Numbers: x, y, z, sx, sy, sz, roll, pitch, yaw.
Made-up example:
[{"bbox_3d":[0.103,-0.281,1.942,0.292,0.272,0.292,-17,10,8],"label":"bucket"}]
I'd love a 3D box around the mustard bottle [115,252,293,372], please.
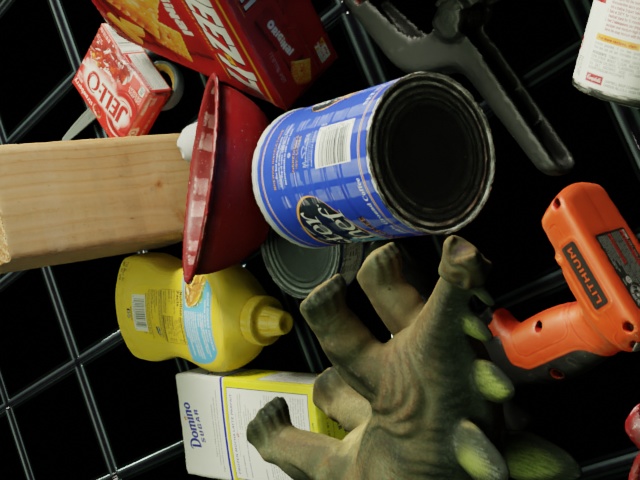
[{"bbox_3d":[-0.096,0.062,0.909,0.192,0.058,0.096,3,100,44],"label":"mustard bottle"}]

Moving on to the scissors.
[{"bbox_3d":[-0.182,-0.124,0.989,0.202,0.016,0.096,-50,64,37],"label":"scissors"}]

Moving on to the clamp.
[{"bbox_3d":[0.100,-0.154,0.695,0.210,0.036,0.165,33,121,37],"label":"clamp"}]

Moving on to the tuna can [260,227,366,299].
[{"bbox_3d":[-0.005,0.001,0.827,0.086,0.033,0.086,10,104,43],"label":"tuna can"}]

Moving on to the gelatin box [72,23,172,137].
[{"bbox_3d":[-0.177,-0.136,0.948,0.089,0.030,0.073,55,130,20],"label":"gelatin box"}]

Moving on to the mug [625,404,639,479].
[{"bbox_3d":[0.224,0.132,0.596,0.117,0.081,0.093,40,123,32],"label":"mug"}]

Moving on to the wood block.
[{"bbox_3d":[-0.197,-0.031,0.887,0.091,0.205,0.090,-17,85,44],"label":"wood block"}]

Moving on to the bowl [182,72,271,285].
[{"bbox_3d":[-0.067,-0.043,0.812,0.162,0.055,0.162,-174,90,-78],"label":"bowl"}]

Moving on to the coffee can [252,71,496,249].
[{"bbox_3d":[0.033,-0.049,0.716,0.141,0.102,0.103,-7,92,57],"label":"coffee can"}]

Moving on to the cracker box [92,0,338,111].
[{"bbox_3d":[-0.107,-0.199,0.802,0.214,0.164,0.072,29,71,38],"label":"cracker box"}]

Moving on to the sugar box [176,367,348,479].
[{"bbox_3d":[-0.047,0.156,0.888,0.177,0.048,0.093,-2,96,48],"label":"sugar box"}]

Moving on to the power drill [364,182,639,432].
[{"bbox_3d":[0.122,0.042,0.697,0.188,0.057,0.184,-43,72,43],"label":"power drill"}]

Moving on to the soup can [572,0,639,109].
[{"bbox_3d":[0.186,-0.129,0.596,0.069,0.068,0.102,28,116,38],"label":"soup can"}]
